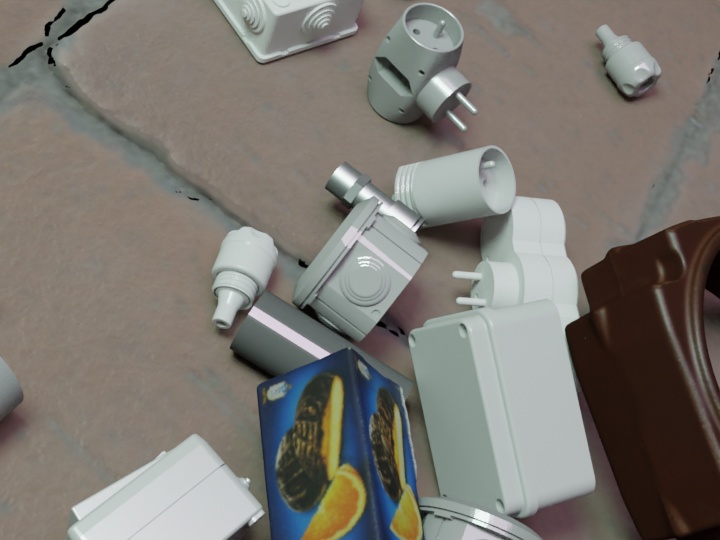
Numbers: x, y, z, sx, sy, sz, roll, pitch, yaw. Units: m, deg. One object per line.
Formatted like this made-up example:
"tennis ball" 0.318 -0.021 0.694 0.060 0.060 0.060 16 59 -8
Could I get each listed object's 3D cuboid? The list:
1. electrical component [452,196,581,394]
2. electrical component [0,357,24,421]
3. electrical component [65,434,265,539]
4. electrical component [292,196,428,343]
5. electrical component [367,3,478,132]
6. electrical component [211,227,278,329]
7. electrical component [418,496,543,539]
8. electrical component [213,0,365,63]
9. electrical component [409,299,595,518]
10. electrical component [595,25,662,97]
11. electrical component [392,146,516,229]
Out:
"electrical component" 0.094 0.014 0.681 0.074 0.052 0.138 5 59 -17
"electrical component" -0.227 0.023 0.559 0.138 0.052 0.073 39 55 6
"electrical component" -0.097 0.127 0.537 0.096 0.061 0.061 -36 77 -33
"electrical component" 0.000 0.000 0.640 0.051 0.080 0.080 38 55 -2
"electrical component" 0.049 -0.128 0.736 0.043 0.077 0.079 -35 76 -33
"electrical component" -0.072 0.006 0.636 0.035 0.035 0.061 22 58 -6
"electrical component" 0.059 0.155 0.565 0.080 0.080 0.051 26 68 -4
"electrical component" -0.053 -0.204 0.763 0.100 0.048 0.099 -25 71 -31
"electrical component" 0.077 0.077 0.602 0.057 0.078 0.113 -10 86 -26
"electrical component" 0.207 -0.167 0.843 0.035 0.035 0.061 -19 66 -29
"electrical component" 0.055 -0.051 0.695 0.043 0.081 0.043 12 74 -48
